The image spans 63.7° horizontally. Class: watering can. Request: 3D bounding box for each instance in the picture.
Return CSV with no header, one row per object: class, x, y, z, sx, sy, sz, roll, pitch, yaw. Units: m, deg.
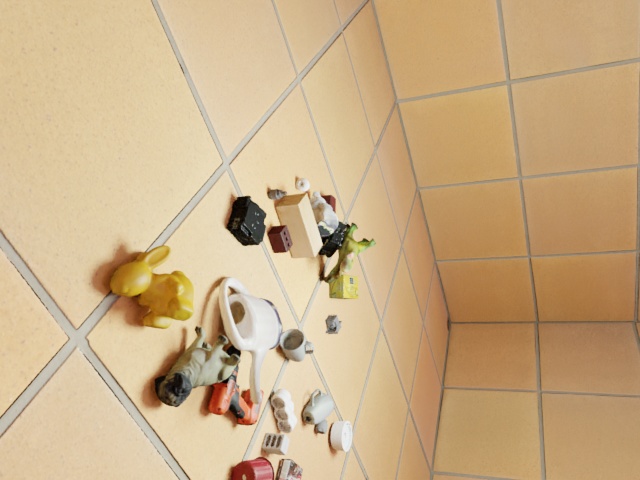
watering can,-0.180,0.263,1.388,0.222,0.103,0.353,26,39,-62

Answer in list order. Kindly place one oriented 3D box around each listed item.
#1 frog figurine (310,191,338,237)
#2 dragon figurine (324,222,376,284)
frog figurine,0.006,-0.097,1.936,0.134,0.122,0.163,109,-17,-57
dragon figurine,0.084,0.063,2.022,0.245,0.122,0.408,-51,-174,-11
